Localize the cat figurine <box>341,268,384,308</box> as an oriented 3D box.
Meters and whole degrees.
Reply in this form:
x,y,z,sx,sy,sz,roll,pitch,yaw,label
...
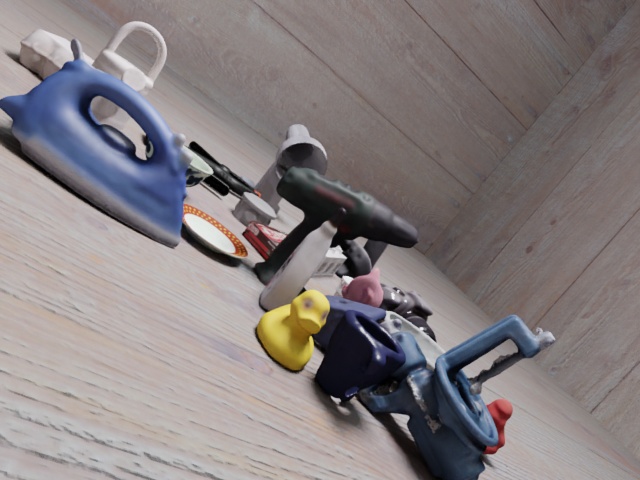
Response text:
x,y,z,sx,sy,sz,roll,pitch,yaw,label
0.072,0.101,0.954,0.067,0.117,0.128,42,10,24,cat figurine

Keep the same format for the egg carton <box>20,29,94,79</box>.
x,y,z,sx,sy,sz,roll,pitch,yaw,label
-0.478,-0.328,1.056,0.107,0.069,0.150,38,9,-6,egg carton

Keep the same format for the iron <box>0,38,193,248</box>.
x,y,z,sx,sy,sz,roll,pitch,yaw,label
-0.247,-0.120,0.714,0.259,0.141,0.118,37,9,-10,iron

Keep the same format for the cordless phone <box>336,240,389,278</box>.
x,y,z,sx,sy,sz,roll,pitch,yaw,label
0.103,0.004,1.339,0.094,0.185,0.147,30,12,-42,cordless phone

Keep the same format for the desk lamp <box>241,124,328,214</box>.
x,y,z,sx,sy,sz,roll,pitch,yaw,label
-0.087,-0.173,1.370,0.118,0.213,0.202,34,10,-28,desk lamp

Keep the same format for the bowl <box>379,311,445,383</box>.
x,y,z,sx,sy,sz,roll,pitch,yaw,label
0.146,0.195,0.921,0.167,0.074,0.167,38,9,-7,bowl

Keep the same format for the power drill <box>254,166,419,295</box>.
x,y,z,sx,sy,sz,roll,pitch,yaw,label
0.008,0.003,0.895,0.230,0.208,0.075,37,9,-8,power drill

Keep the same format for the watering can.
x,y,z,sx,sy,sz,roll,pitch,yaw,label
-0.335,-0.280,0.984,0.172,0.194,0.101,44,11,32,watering can

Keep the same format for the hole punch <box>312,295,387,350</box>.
x,y,z,sx,sy,sz,roll,pitch,yaw,label
0.031,0.111,0.828,0.101,0.091,0.109,41,9,16,hole punch

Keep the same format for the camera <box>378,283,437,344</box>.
x,y,z,sx,sy,sz,roll,pitch,yaw,label
0.164,0.155,1.101,0.144,0.100,0.136,34,10,-27,camera

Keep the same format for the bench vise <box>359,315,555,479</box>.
x,y,z,sx,sy,sz,roll,pitch,yaw,label
0.161,0.157,0.700,0.207,0.219,0.122,41,9,13,bench vise

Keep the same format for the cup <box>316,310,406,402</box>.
x,y,z,sx,sy,sz,roll,pitch,yaw,label
0.041,0.148,0.672,0.092,0.095,0.117,37,9,-8,cup

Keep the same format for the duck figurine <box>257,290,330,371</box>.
x,y,z,sx,sy,sz,roll,pitch,yaw,label
-0.024,0.097,0.696,0.078,0.086,0.104,36,9,-16,duck figurine

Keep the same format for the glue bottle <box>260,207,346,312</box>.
x,y,z,sx,sy,sz,roll,pitch,yaw,label
-0.019,0.024,0.797,0.037,0.173,0.078,37,9,-12,glue bottle

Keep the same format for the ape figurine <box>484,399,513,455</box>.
x,y,z,sx,sy,sz,roll,pitch,yaw,label
0.257,0.280,0.878,0.077,0.092,0.076,43,10,29,ape figurine
